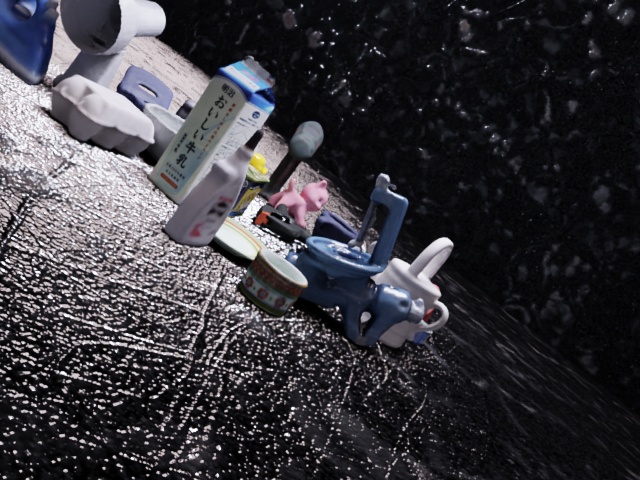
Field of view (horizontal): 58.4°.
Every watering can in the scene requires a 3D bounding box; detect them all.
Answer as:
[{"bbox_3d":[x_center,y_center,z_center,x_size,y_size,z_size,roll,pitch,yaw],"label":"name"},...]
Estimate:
[{"bbox_3d":[0.144,0.069,0.949,0.173,0.194,0.101,38,10,5],"label":"watering can"}]

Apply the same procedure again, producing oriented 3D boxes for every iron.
[{"bbox_3d":[-0.481,-0.368,0.950,0.257,0.141,0.119,44,13,36],"label":"iron"}]

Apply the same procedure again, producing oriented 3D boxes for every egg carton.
[{"bbox_3d":[-0.325,-0.185,0.864,0.107,0.069,0.151,41,11,20],"label":"egg carton"}]

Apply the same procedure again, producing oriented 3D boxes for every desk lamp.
[{"bbox_3d":[-0.360,-0.328,0.975,0.118,0.213,0.203,38,10,6],"label":"desk lamp"}]

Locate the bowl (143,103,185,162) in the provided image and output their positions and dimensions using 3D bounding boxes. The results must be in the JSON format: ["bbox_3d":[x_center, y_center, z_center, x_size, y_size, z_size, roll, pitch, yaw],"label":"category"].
[{"bbox_3d":[-0.247,-0.160,0.998,0.167,0.074,0.167,36,10,-7],"label":"bowl"}]

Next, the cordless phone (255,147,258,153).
[{"bbox_3d":[-0.190,-0.294,1.470,0.094,0.185,0.148,44,12,34],"label":"cordless phone"}]

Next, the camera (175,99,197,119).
[{"bbox_3d":[-0.265,-0.259,1.302,0.143,0.100,0.137,35,10,-8],"label":"camera"}]

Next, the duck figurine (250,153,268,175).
[{"bbox_3d":[-0.155,-0.149,1.222,0.077,0.086,0.105,44,12,34],"label":"duck figurine"}]

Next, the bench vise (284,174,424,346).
[{"bbox_3d":[0.075,0.027,0.836,0.208,0.219,0.121,33,11,-20],"label":"bench vise"}]

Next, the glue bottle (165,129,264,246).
[{"bbox_3d":[-0.125,-0.070,0.730,0.037,0.173,0.078,40,11,15],"label":"glue bottle"}]

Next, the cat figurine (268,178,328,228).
[{"bbox_3d":[-0.035,-0.097,1.302,0.128,0.117,0.067,27,14,-43],"label":"cat figurine"}]

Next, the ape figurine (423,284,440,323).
[{"bbox_3d":[0.213,0.129,1.197,0.076,0.092,0.077,33,11,-20],"label":"ape figurine"}]

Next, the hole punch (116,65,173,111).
[{"bbox_3d":[-0.353,-0.285,1.150,0.109,0.091,0.101,31,12,-28],"label":"hole punch"}]

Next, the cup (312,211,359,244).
[{"bbox_3d":[0.010,0.004,1.070,0.091,0.095,0.118,43,12,32],"label":"cup"}]

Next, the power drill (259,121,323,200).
[{"bbox_3d":[-0.067,-0.190,1.354,0.076,0.208,0.229,35,10,-9],"label":"power drill"}]
